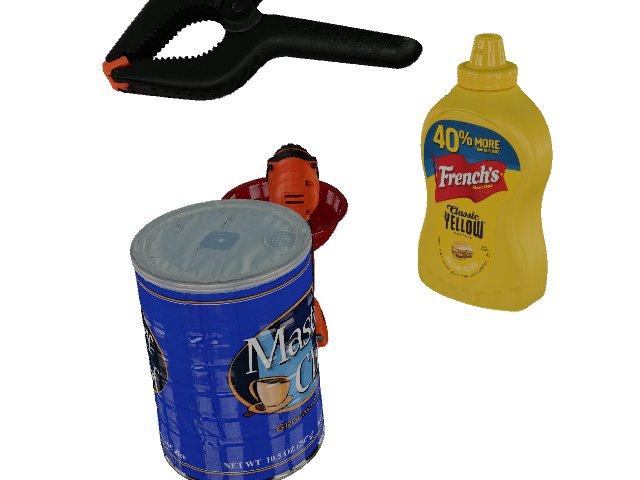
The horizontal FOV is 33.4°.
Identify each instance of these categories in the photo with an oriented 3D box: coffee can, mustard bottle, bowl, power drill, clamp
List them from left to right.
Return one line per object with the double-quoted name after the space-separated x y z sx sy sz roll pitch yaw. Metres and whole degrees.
-0.052 0.060 0.634 0.103 0.140 0.103 -3 28 1 "coffee can"
-0.045 -0.147 0.732 0.210 0.165 0.036 -31 -20 -5 "clamp"
-0.047 -0.021 1.337 0.162 0.055 0.162 -1 31 0 "bowl"
-0.026 0.002 1.070 0.057 0.188 0.184 -3 16 0 "power drill"
0.116 -0.050 0.756 0.096 0.192 0.058 18 29 39 "mustard bottle"
